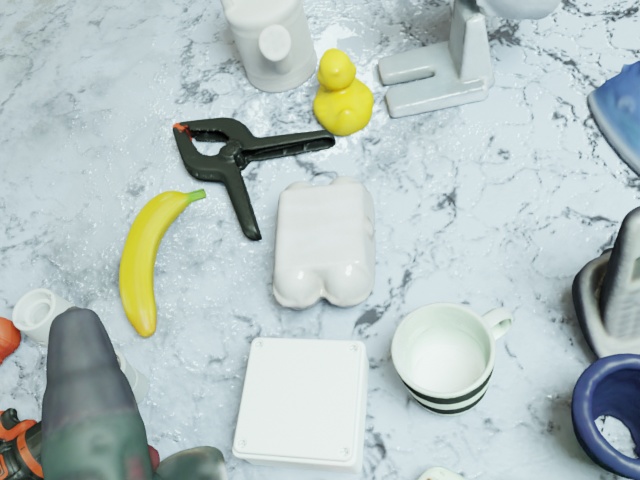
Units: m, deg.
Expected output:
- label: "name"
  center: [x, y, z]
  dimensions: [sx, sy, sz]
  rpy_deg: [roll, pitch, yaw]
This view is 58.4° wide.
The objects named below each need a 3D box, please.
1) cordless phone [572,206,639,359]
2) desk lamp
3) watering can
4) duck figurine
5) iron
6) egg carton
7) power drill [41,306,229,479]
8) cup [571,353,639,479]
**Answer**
- label: "cordless phone"
  center: [0.286, 0.023, 0.455]
  dimensions: [0.147, 0.185, 0.094]
  rpy_deg: [-20, 57, 0]
- label: "desk lamp"
  center: [0.161, -0.257, 0.636]
  dimensions: [0.203, 0.214, 0.118]
  rpy_deg: [-13, 57, 5]
- label: "watering can"
  center: [-0.066, -0.285, 0.715]
  dimensions: [0.101, 0.194, 0.172]
  rpy_deg: [-36, 58, -10]
- label: "duck figurine"
  center: [0.024, -0.188, 0.701]
  dimensions: [0.077, 0.086, 0.104]
  rpy_deg: [-13, 57, 5]
- label: "iron"
  center: [0.375, -0.120, 0.548]
  dimensions: [0.119, 0.142, 0.257]
  rpy_deg: [-37, 59, -11]
- label: "egg carton"
  center: [0.005, 0.002, 0.599]
  dimensions: [0.107, 0.069, 0.150]
  rpy_deg: [-6, 58, 9]
- label: "power drill"
  center: [-0.136, 0.186, 0.435]
  dimensions: [0.075, 0.209, 0.229]
  rpy_deg: [-20, 57, 0]
- label: "cup"
  center: [0.240, 0.156, 0.438]
  dimensions: [0.091, 0.095, 0.117]
  rpy_deg: [-15, 57, 3]
